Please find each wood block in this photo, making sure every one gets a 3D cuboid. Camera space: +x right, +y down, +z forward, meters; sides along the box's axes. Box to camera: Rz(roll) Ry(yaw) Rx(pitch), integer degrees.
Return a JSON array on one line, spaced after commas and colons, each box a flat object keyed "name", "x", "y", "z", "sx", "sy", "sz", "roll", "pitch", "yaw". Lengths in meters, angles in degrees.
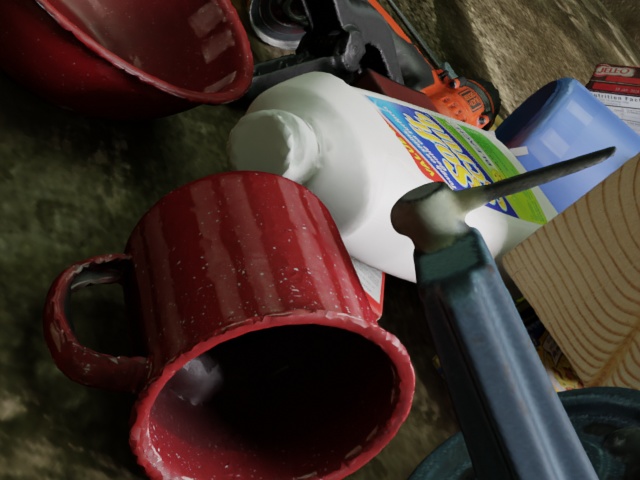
[{"name": "wood block", "x": 0.187, "y": 0.033, "z": 0.564, "sx": 0.205, "sy": 0.091, "sz": 0.090, "roll": 19, "pitch": 36, "yaw": -60}]

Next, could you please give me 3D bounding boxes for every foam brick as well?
[{"name": "foam brick", "x": 0.040, "y": -0.060, "z": 0.636, "sx": 0.078, "sy": 0.053, "sz": 0.051, "roll": 7, "pitch": 46, "yaw": -58}]

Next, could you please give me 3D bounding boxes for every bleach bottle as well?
[{"name": "bleach bottle", "x": 0.039, "y": -0.020, "z": 0.494, "sx": 0.102, "sy": 0.068, "sz": 0.250, "roll": 57, "pitch": 21, "yaw": 18}]

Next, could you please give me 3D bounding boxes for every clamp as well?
[{"name": "clamp", "x": 0.006, "y": -0.126, "z": 0.638, "sx": 0.039, "sy": 0.120, "sz": 0.171, "roll": 20, "pitch": 4, "yaw": 30}]

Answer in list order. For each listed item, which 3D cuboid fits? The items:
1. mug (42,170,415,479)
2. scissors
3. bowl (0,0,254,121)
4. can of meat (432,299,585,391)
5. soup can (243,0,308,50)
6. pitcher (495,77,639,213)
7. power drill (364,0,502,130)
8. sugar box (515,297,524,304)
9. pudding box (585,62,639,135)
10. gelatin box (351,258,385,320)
[{"name": "mug", "x": -0.035, "y": 0.030, "z": 0.362, "sx": 0.117, "sy": 0.093, "sz": 0.081, "roll": 4, "pitch": 39, "yaw": -22}, {"name": "scissors", "x": 0.124, "y": -0.137, "z": 0.947, "sx": 0.096, "sy": 0.016, "sz": 0.202, "roll": 8, "pitch": 48, "yaw": -59}, {"name": "bowl", "x": -0.105, "y": -0.105, "z": 0.461, "sx": 0.162, "sy": 0.055, "sz": 0.162, "roll": 38, "pitch": 26, "yaw": -24}, {"name": "can of meat", "x": 0.115, "y": 0.077, "z": 0.561, "sx": 0.084, "sy": 0.058, "sz": 0.101, "roll": 57, "pitch": 30, "yaw": 10}, {"name": "soup can", "x": -0.026, "y": -0.182, "z": 0.694, "sx": 0.068, "sy": 0.069, "sz": 0.102, "roll": 25, "pitch": 33, "yaw": -43}, {"name": "pitcher", "x": 0.240, "y": -0.010, "z": 0.813, "sx": 0.243, "sy": 0.149, "sz": 0.145, "roll": 43, "pitch": 24, "yaw": -6}, {"name": "power drill", "x": 0.061, "y": -0.148, "z": 0.804, "sx": 0.187, "sy": 0.057, "sz": 0.184, "roll": 51, "pitch": 24, "yaw": 2}, {"name": "sugar box", "x": 0.148, "y": 0.041, "z": 0.697, "sx": 0.093, "sy": 0.048, "sz": 0.176, "roll": 55, "pitch": 26, "yaw": 10}, {"name": "pudding box", "x": 0.263, "y": -0.084, "z": 0.849, "sx": 0.039, "sy": 0.090, "sz": 0.113, "roll": -53, "pitch": 142, "yaw": -31}, {"name": "gelatin box", "x": -0.003, "y": 0.001, "z": 0.514, "sx": 0.073, "sy": 0.030, "sz": 0.089, "roll": 43, "pitch": 22, "yaw": -14}]
